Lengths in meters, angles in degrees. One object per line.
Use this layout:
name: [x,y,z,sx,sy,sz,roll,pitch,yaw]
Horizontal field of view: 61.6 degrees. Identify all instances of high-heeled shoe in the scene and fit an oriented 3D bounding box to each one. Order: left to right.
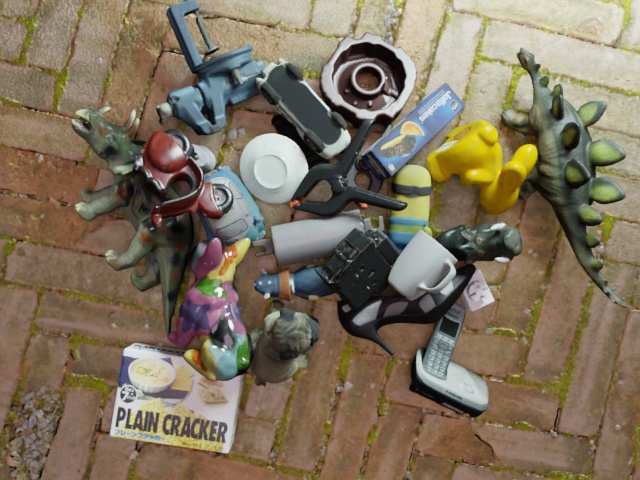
high-heeled shoe: [0.153,0.097,0.983,0.249,0.086,0.145,-43,64,-2]

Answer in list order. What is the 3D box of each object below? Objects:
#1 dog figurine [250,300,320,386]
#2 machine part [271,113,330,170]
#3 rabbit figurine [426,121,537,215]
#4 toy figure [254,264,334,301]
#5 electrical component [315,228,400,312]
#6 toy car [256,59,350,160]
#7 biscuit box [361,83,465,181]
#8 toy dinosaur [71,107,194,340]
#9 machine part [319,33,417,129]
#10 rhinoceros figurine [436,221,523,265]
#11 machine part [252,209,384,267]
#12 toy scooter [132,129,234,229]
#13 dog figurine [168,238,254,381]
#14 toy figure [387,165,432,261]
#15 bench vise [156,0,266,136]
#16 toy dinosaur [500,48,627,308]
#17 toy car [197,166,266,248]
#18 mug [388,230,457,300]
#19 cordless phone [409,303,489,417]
dog figurine: [-0.072,0.192,0.922,0.121,0.190,0.172,15,90,-1]
machine part: [-0.043,-0.180,1.004,0.084,0.039,0.139,-28,91,3]
rabbit figurine: [0.305,-0.126,0.963,0.122,0.162,0.173,-45,109,-37]
toy figure: [-0.043,0.082,0.989,0.155,0.064,0.057,-5,130,0]
electrical component: [0.073,0.046,0.937,0.134,0.058,0.114,-46,132,-1]
toy car: [-0.029,-0.233,0.961,0.073,0.056,0.201,-44,94,-7]
biscuit box: [0.171,-0.197,0.979,0.203,0.059,0.063,-43,98,-12]
toy dinosaur: [-0.302,-0.041,0.961,0.192,0.131,0.404,-32,96,-1]
machine part: [0.087,-0.289,0.989,0.179,0.056,0.179,0,79,-2]
rhinoceros figurine: [0.276,0.004,0.940,0.112,0.190,0.073,-3,89,-29]
machine part: [-0.002,-0.003,0.983,0.243,0.079,0.079,-11,90,-3]
toy scooter: [-0.241,-0.090,0.874,0.135,0.075,0.184,-38,85,-28]
dog figurine: [-0.168,0.103,0.914,0.192,0.108,0.219,34,112,36]
toy figure: [0.165,-0.046,0.982,0.082,0.089,0.180,8,87,-9]
bench vise: [-0.210,-0.314,0.950,0.224,0.129,0.240,-24,108,-9]
toy dinosaur: [0.424,-0.116,0.931,0.105,0.198,0.471,-15,88,-10]
toy car: [-0.168,-0.055,0.967,0.109,0.103,0.161,-24,92,-3]
mug: [0.175,0.055,0.911,0.107,0.110,0.080,-49,132,7]
cordless phone: [0.254,0.216,0.993,0.147,0.088,0.184,26,70,-1]
